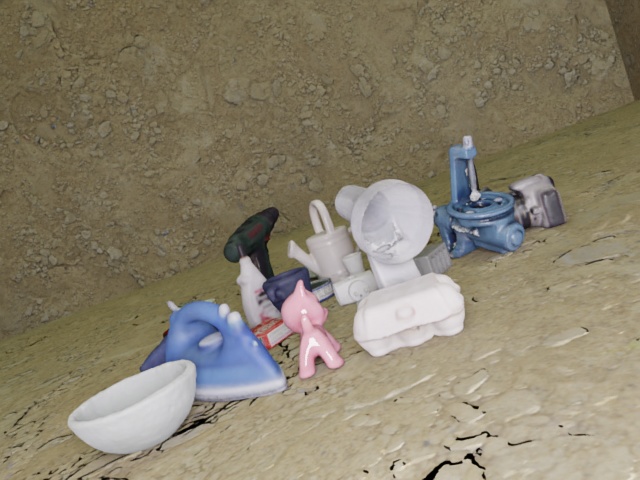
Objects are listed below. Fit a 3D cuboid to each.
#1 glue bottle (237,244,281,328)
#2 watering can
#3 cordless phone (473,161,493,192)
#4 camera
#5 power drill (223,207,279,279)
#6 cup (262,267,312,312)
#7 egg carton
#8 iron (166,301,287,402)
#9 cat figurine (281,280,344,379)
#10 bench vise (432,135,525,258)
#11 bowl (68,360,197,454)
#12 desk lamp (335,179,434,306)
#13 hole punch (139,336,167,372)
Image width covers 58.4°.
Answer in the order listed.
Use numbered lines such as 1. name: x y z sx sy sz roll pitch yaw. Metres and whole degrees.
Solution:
1. glue bottle: -0.129 0.089 1.121 0.037 0.173 0.078 -14 10 44
2. watering can: 0.013 0.005 1.290 0.173 0.194 0.100 -25 8 -36
3. cordless phone: 0.336 -0.112 1.299 0.094 0.185 0.148 -17 7 25
4. camera: 0.393 -0.068 1.133 0.136 0.101 0.143 -20 7 6
5. power drill: -0.139 0.038 1.415 0.075 0.208 0.230 -16 8 30
6. cup: -0.055 0.112 1.057 0.091 0.095 0.118 -17 7 24
7. egg carton: 0.117 0.098 0.759 0.150 0.069 0.107 -19 7 11
8. iron: -0.148 0.148 0.839 0.119 0.141 0.257 -26 9 -40
9. cat figurine: -0.018 0.117 0.803 0.067 0.118 0.128 -21 7 -1
10. bench vise: 0.260 -0.074 1.064 0.206 0.220 0.122 -13 10 47
11. bowl: -0.230 0.226 0.743 0.167 0.075 0.167 -20 7 3
12. desk lamp: 0.097 0.012 0.890 0.118 0.213 0.203 -23 7 -17
13. hole punch: -0.264 0.198 1.004 0.101 0.091 0.108 -20 7 3
